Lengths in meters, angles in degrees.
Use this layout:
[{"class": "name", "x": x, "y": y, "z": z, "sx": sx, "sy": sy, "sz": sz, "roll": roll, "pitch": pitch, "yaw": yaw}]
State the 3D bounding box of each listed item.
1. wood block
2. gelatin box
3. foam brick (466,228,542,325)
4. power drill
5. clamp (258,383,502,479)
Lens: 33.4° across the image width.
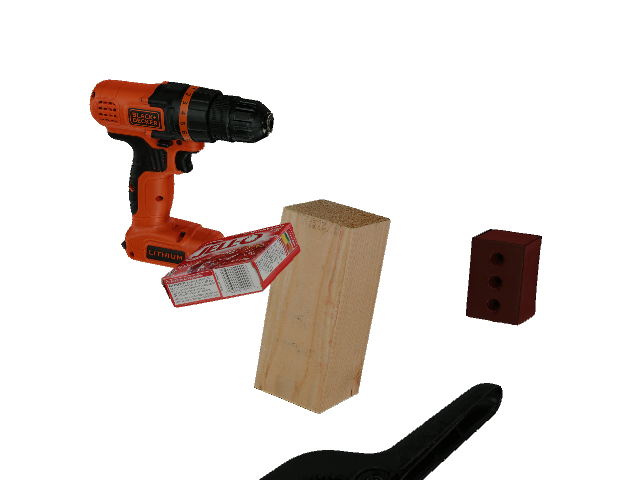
[{"class": "wood block", "x": 0.001, "y": 0.068, "z": 1.163, "sx": 0.090, "sy": 0.206, "sz": 0.090, "roll": 18, "pitch": 17, "yaw": 27}, {"class": "gelatin box", "x": -0.071, "y": 0.019, "z": 0.847, "sx": 0.089, "sy": 0.030, "sz": 0.073, "roll": -12, "pitch": 19, "yaw": 29}, {"class": "foam brick", "x": 0.169, "y": 0.033, "z": 0.985, "sx": 0.053, "sy": 0.078, "sz": 0.051, "roll": 9, "pitch": 15, "yaw": 27}, {"class": "power drill", "x": -0.131, "y": -0.063, "z": 1.043, "sx": 0.185, "sy": 0.188, "sz": 0.057, "roll": 10, "pitch": 30, "yaw": 18}, {"class": "clamp", "x": 0.038, "y": 0.152, "z": 0.650, "sx": 0.210, "sy": 0.036, "sz": 0.164, "roll": -7, "pitch": 30, "yaw": 2}]
